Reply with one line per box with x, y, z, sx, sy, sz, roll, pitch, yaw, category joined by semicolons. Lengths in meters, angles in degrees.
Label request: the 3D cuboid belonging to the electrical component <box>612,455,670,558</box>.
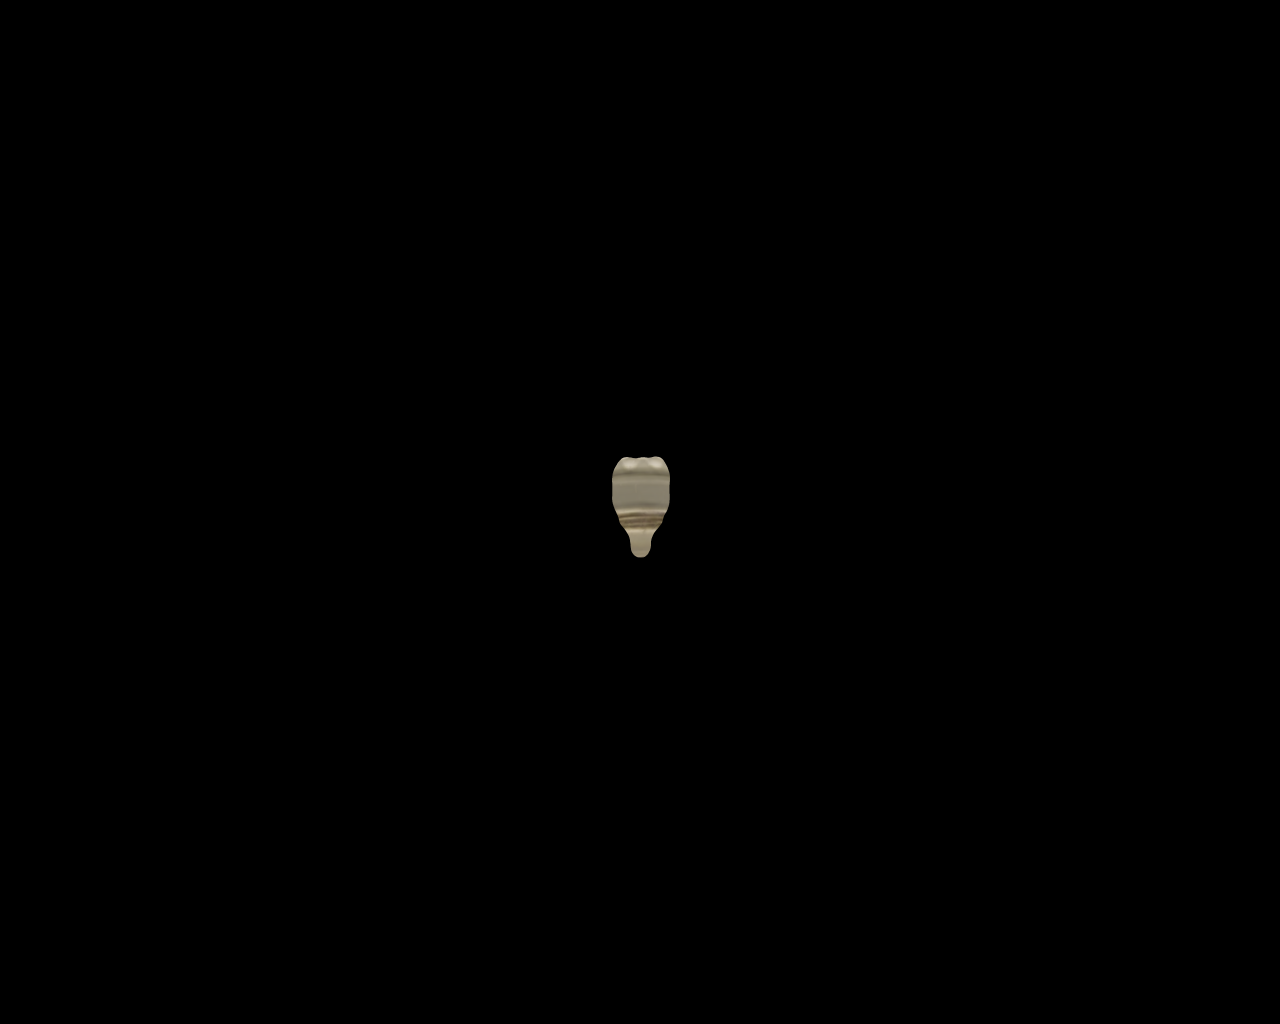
0.001;-0.003;0.650;0.035;0.061;0.035;0;-3;0;electrical component
